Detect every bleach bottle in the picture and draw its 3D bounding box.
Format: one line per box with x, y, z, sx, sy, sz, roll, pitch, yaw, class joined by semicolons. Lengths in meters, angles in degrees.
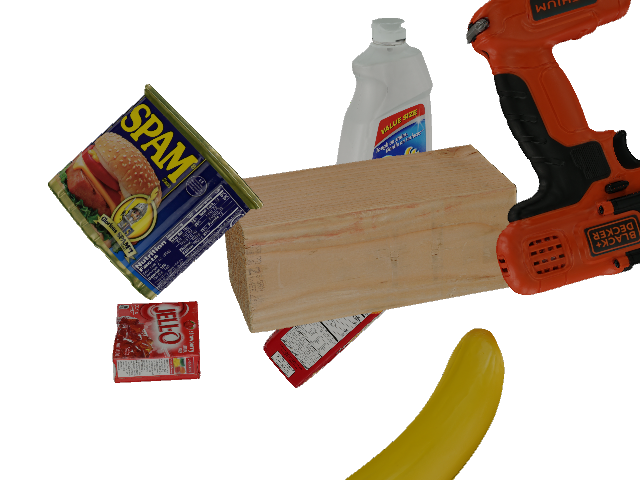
0.055;-0.079;0.998;0.102;0.251;0.068;-11;24;-23;bleach bottle

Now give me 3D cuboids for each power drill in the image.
0.182;-0.074;0.667;0.184;0.187;0.057;-16;-2;-5;power drill

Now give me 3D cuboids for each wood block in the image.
0.035;-0.004;0.818;0.206;0.090;0.091;-9;27;-12;wood block

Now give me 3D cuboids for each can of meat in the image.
-0.097;-0.028;0.611;0.102;0.084;0.057;45;-3;38;can of meat

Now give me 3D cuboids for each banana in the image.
0.051;0.110;0.586;0.197;0.037;0.070;-36;37;-31;banana

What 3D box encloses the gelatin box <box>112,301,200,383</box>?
-0.142;0.086;0.931;0.073;0.030;0.089;-2;29;-6;gelatin box

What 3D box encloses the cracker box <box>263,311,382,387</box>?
0.047;0.062;1.259;0.214;0.072;0.164;-45;-5;30;cracker box
